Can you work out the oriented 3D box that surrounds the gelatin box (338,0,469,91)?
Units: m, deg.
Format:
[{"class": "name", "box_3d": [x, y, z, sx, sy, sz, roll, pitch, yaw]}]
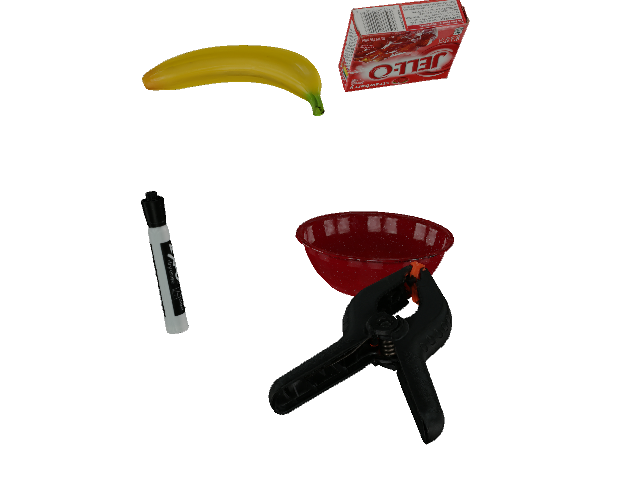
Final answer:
[{"class": "gelatin box", "box_3d": [0.063, -0.151, 0.830, 0.089, 0.030, 0.073, -9, -24, -12]}]

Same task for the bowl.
[{"class": "bowl", "box_3d": [0.055, 0.018, 1.092, 0.162, 0.055, 0.162, 1, 18, -1]}]

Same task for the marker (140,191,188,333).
[{"class": "marker", "box_3d": [-0.130, 0.018, 0.886, 0.020, 0.121, 0.020, -8, 15, 2]}]

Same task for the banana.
[{"class": "banana", "box_3d": [-0.079, -0.167, 1.058, 0.198, 0.037, 0.069, 10, 44, 20]}]

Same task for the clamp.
[{"class": "clamp", "box_3d": [0.054, 0.077, 0.750, 0.120, 0.039, 0.171, 19, 44, 23]}]
